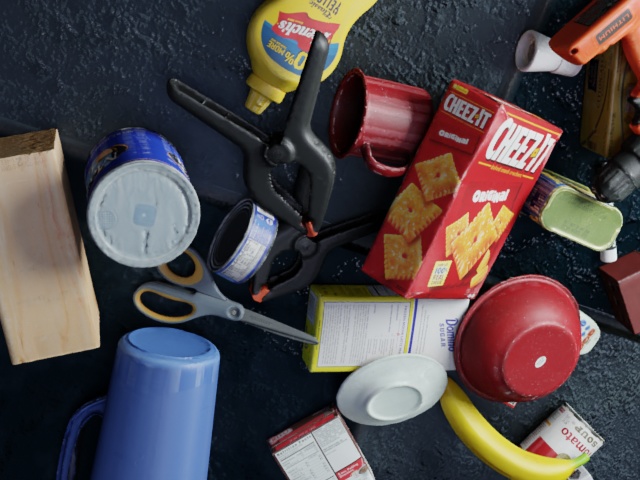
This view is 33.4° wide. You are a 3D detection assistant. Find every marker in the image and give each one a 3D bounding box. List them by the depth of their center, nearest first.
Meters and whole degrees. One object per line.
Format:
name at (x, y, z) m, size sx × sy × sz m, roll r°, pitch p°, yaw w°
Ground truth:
marker at (0.328, -0.033, 1.223) m, size 0.020 × 0.020 × 0.121 m, roll -13°, pitch 111°, yaw -9°

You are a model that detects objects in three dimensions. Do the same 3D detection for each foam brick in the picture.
foam brick at (0.368, 0.061, 1.248) m, size 0.051 × 0.053 × 0.078 m, roll -26°, pitch 111°, yaw -4°

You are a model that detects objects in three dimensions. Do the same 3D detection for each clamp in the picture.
clamp at (-0.052, -0.095, 1.060) m, size 0.165 × 0.036 × 0.210 m, roll -9°, pitch 119°, yaw 10°
clamp at (-0.008, 0.001, 1.146) m, size 0.120 × 0.039 × 0.171 m, roll 30°, pitch 104°, yaw -15°

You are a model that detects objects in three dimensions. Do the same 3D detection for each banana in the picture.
banana at (0.212, 0.235, 1.242) m, size 0.198 × 0.037 × 0.069 m, roll 30°, pitch 63°, yaw 1°

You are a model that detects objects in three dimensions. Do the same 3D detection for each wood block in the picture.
wood block at (-0.283, 0.005, 1.054) m, size 0.090 × 0.091 × 0.206 m, roll -11°, pitch 111°, yaw -9°

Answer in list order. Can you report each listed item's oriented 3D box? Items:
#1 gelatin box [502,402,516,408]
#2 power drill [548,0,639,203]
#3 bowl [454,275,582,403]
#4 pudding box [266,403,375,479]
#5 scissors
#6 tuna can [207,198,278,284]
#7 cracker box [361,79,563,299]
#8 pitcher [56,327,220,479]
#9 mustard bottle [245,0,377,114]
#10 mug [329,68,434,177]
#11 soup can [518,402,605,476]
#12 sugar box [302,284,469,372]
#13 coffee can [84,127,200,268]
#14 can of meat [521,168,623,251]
gelatin box at (0.218, 0.143, 1.253) m, size 0.073 × 0.030 × 0.089 m, roll 28°, pitch 101°, yaw -22°
power drill at (0.315, -0.151, 1.086) m, size 0.184 × 0.057 × 0.187 m, roll -43°, pitch 115°, yaw 1°
bowl at (0.234, 0.123, 1.198) m, size 0.162 × 0.055 × 0.162 m, roll -7°, pitch 113°, yaw -16°
pudding box at (0.003, 0.258, 1.238) m, size 0.090 × 0.039 × 0.113 m, roll -29°, pitch 111°, yaw -2°
scissors at (-0.096, 0.056, 1.133) m, size 0.201 × 0.016 × 0.096 m, roll 6°, pitch 100°, yaw -1°
tuna can at (-0.080, 0.001, 1.103) m, size 0.033 × 0.086 × 0.086 m, roll 30°, pitch 100°, yaw -23°
cracker box at (0.151, -0.043, 1.105) m, size 0.163 × 0.072 × 0.214 m, roll 7°, pitch 113°, yaw -57°
pitcher at (-0.187, 0.219, 1.141) m, size 0.149 × 0.145 × 0.243 m, roll 3°, pitch 105°, yaw -28°
mustard bottle at (-0.018, -0.210, 1.058) m, size 0.096 × 0.058 × 0.192 m, roll 29°, pitch 101°, yaw -19°
mug at (0.065, -0.113, 1.086) m, size 0.081 × 0.117 × 0.093 m, roll 9°, pitch 140°, yaw -21°
soup can at (0.283, 0.254, 1.287) m, size 0.102 × 0.068 × 0.068 m, roll -45°, pitch 113°, yaw 4°
sugar box at (0.073, 0.098, 1.195) m, size 0.176 × 0.048 × 0.093 m, roll 1°, pitch 110°, yaw -17°
coffee can at (-0.175, -0.044, 1.034) m, size 0.102 × 0.140 × 0.103 m, roll -4°, pitch 110°, yaw -12°
can of meat at (0.271, -0.035, 1.174) m, size 0.102 × 0.084 × 0.057 m, roll 21°, pitch 102°, yaw -19°
